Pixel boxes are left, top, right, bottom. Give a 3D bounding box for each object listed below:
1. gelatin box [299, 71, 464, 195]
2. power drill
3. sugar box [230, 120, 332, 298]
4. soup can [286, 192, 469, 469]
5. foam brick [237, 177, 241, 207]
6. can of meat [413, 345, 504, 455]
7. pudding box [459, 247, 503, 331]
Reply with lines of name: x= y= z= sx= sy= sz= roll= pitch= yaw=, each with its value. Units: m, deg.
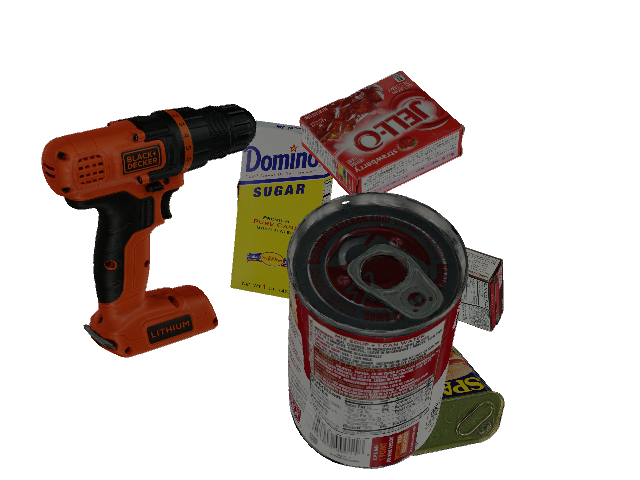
gelatin box: x=0.042 y=-0.072 z=0.728 sx=0.089 sy=0.030 sz=0.073 roll=-27 pitch=52 yaw=-19
power drill: x=-0.128 y=-0.012 z=0.862 sx=0.184 sy=0.188 sz=0.057 roll=-16 pitch=24 yaw=-33
sugar box: x=-0.039 y=-0.031 z=1.112 sx=0.093 sy=0.176 sz=0.048 roll=9 pitch=16 yaw=15
soup can: x=0.020 y=0.040 z=0.432 sx=0.068 sy=0.068 sz=0.102 roll=0 pitch=-41 yaw=-1
foam brick: x=-0.063 y=-0.055 z=1.346 sx=0.078 sy=0.053 sz=0.051 roll=5 pitch=28 yaw=8
can of meat: x=0.103 y=0.143 z=0.980 sx=0.102 sy=0.057 sz=0.084 roll=-7 pitch=31 yaw=-22
pudding box: x=0.140 y=0.043 z=1.149 sx=0.114 sy=0.039 sz=0.090 roll=18 pitch=-36 yaw=24
